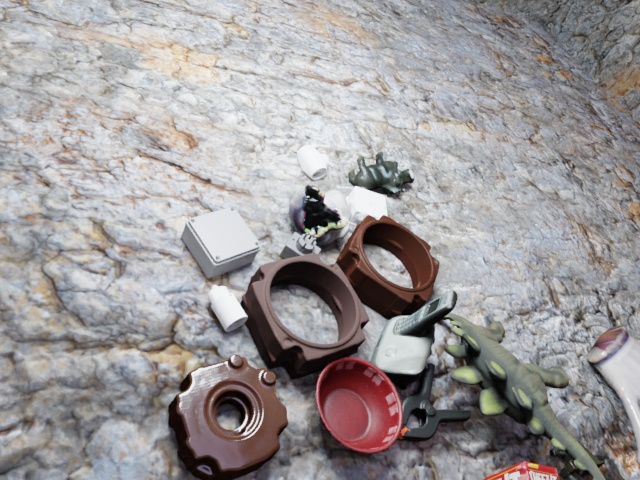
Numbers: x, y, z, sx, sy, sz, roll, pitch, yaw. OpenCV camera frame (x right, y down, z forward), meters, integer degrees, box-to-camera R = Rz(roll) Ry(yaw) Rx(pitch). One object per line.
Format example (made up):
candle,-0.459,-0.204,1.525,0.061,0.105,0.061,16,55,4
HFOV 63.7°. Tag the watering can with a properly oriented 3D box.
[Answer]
watering can,0.712,0.329,1.173,0.352,0.102,0.227,-25,67,-43

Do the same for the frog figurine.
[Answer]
frog figurine,0.003,-0.057,1.129,0.137,0.122,0.160,26,7,4
